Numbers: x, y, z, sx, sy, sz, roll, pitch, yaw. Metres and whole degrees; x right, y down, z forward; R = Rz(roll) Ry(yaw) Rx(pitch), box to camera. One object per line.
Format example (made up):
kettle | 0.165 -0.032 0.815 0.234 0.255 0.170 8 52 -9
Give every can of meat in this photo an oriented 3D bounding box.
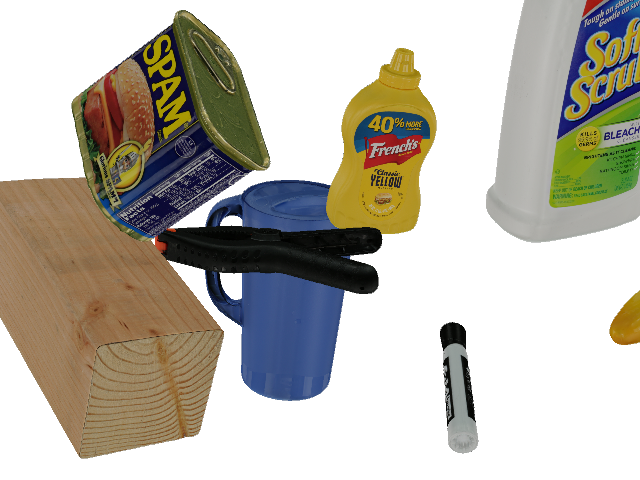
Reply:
can of meat | -0.085 -0.061 0.585 0.084 0.102 0.057 -33 -37 19

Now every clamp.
clamp | -0.042 0.012 0.938 0.210 0.036 0.164 3 12 -3

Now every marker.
marker | 0.093 0.095 0.720 0.020 0.020 0.121 0 32 3

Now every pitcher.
pitcher | -0.043 0.058 1.241 0.149 0.243 0.144 23 28 38

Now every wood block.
wood block | -0.160 0.044 0.746 0.090 0.091 0.206 -5 34 -35

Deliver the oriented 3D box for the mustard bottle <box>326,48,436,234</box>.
mustard bottle | 0.067 -0.102 1.087 0.096 0.192 0.058 3 27 -14

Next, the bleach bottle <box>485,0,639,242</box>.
bleach bottle | 0.159 -0.127 0.646 0.102 0.251 0.068 -11 31 -17

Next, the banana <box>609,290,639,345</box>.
banana | 0.294 0.039 0.742 0.198 0.037 0.069 -3 33 1
